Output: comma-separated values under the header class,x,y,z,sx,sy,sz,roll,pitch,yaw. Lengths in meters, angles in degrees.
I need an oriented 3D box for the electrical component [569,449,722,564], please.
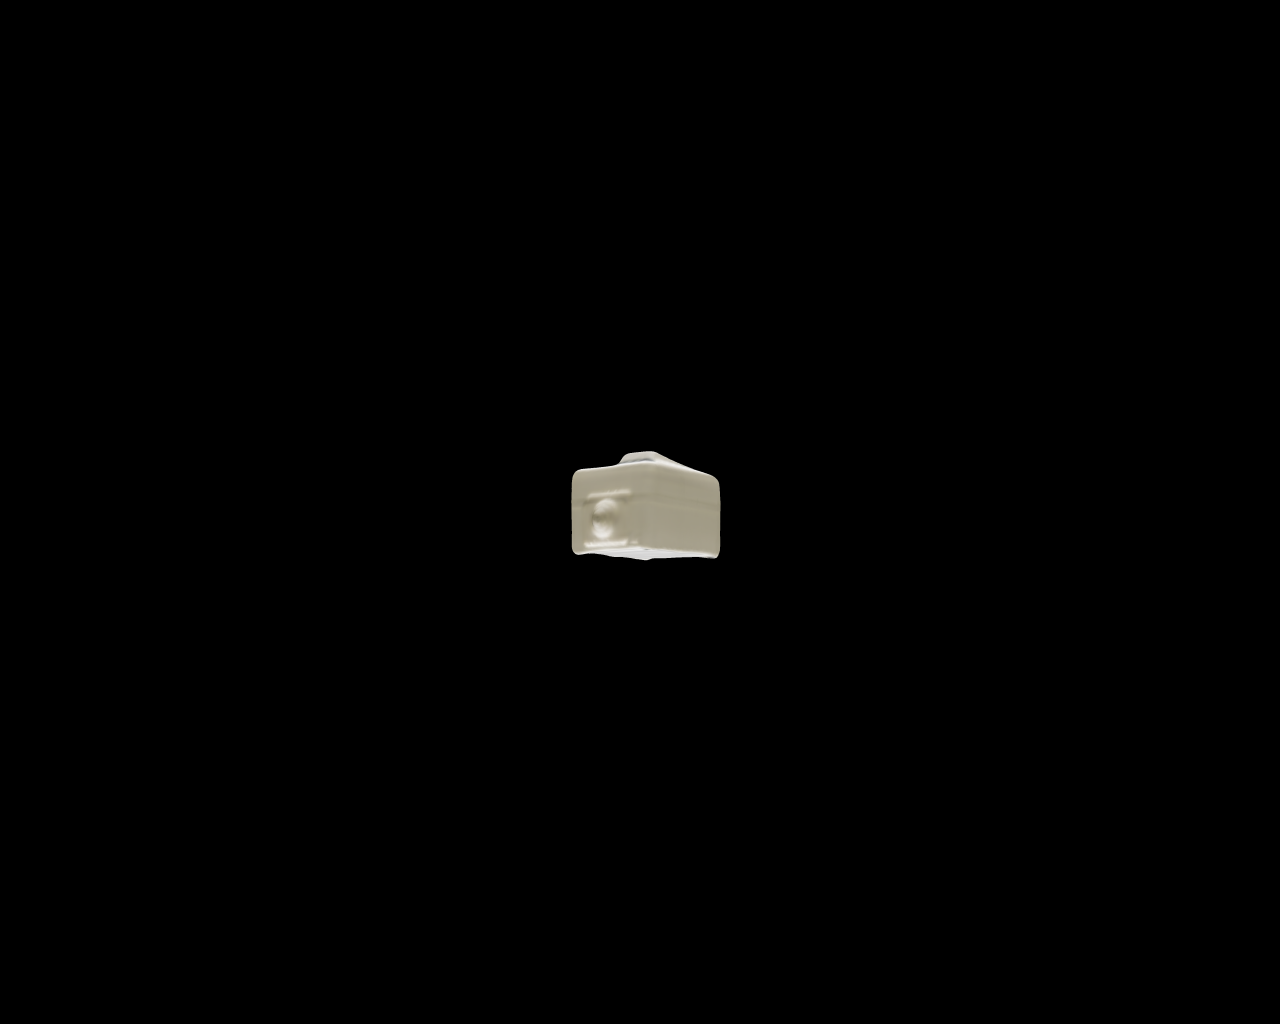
class,x,y,z,sx,sy,sz,roll,pitch,yaw
electrical component,0.001,-0.003,0.650,0.061,0.061,0.096,-5,-8,35
